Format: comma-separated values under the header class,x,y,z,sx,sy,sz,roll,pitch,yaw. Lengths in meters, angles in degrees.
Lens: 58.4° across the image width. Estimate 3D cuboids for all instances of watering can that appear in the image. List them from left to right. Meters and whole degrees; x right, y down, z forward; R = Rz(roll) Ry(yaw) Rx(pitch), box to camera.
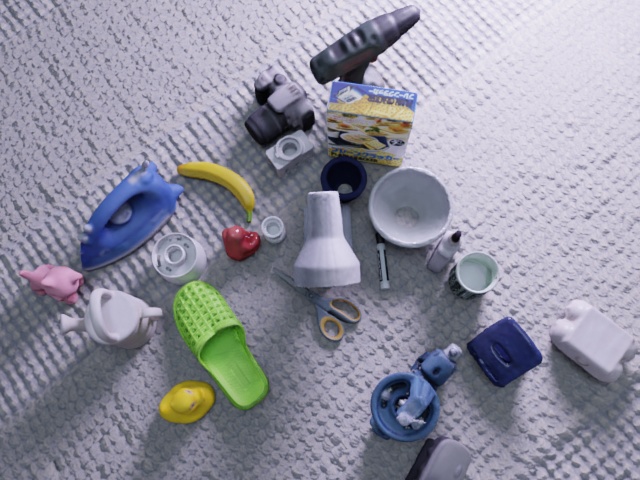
class,x,y,z,sx,sy,sz,roll,pitch,yaw
watering can,-0.384,0.147,1.049,0.173,0.194,0.101,-30,77,-6

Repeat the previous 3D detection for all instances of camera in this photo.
class,x,y,z,sx,sy,sz,roll,pitch,yaw
camera,-0.099,-0.277,1.197,0.137,0.101,0.143,-39,78,-8

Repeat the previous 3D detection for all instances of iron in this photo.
class,x,y,z,sx,sy,sz,roll,pitch,yaw
iron,-0.398,-0.048,1.125,0.118,0.141,0.258,39,80,10

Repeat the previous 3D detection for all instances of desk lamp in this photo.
class,x,y,z,sx,sy,sz,roll,pitch,yaw
desk lamp,0.010,0.004,1.066,0.118,0.213,0.203,-3,76,1

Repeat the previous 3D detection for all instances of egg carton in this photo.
class,x,y,z,sx,sy,sz,roll,pitch,yaw
egg carton,0.514,0.191,1.081,0.150,0.069,0.107,38,80,10

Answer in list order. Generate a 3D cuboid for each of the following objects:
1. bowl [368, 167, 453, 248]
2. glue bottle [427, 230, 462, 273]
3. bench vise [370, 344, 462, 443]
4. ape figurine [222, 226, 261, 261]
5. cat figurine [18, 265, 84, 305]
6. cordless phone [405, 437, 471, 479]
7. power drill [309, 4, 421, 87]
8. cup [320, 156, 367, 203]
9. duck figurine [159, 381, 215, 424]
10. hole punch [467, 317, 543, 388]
class,x,y,z,sx,sy,sz,roll,pitch,yaw
bowl,0.178,-0.058,1.149,0.167,0.075,0.167,0,76,1
glue bottle,0.243,0.011,1.079,0.037,0.173,0.078,30,79,9
bench vise,0.164,0.257,0.995,0.121,0.220,0.207,25,78,8
ape figurine,-0.162,-0.001,1.133,0.077,0.092,0.076,32,79,9
cat figurine,-0.516,0.080,1.108,0.127,0.118,0.067,14,77,5
cordless phone,0.209,0.414,0.973,0.094,0.185,0.148,25,78,8
power drill,0.089,-0.364,1.158,0.229,0.208,0.075,-28,77,-5
cup,0.039,-0.102,1.152,0.091,0.095,0.118,43,81,11
duck figurine,-0.253,0.302,1.063,0.104,0.086,0.077,-20,76,-3
hole punch,0.343,0.211,1.069,0.101,0.091,0.108,-35,78,-7
